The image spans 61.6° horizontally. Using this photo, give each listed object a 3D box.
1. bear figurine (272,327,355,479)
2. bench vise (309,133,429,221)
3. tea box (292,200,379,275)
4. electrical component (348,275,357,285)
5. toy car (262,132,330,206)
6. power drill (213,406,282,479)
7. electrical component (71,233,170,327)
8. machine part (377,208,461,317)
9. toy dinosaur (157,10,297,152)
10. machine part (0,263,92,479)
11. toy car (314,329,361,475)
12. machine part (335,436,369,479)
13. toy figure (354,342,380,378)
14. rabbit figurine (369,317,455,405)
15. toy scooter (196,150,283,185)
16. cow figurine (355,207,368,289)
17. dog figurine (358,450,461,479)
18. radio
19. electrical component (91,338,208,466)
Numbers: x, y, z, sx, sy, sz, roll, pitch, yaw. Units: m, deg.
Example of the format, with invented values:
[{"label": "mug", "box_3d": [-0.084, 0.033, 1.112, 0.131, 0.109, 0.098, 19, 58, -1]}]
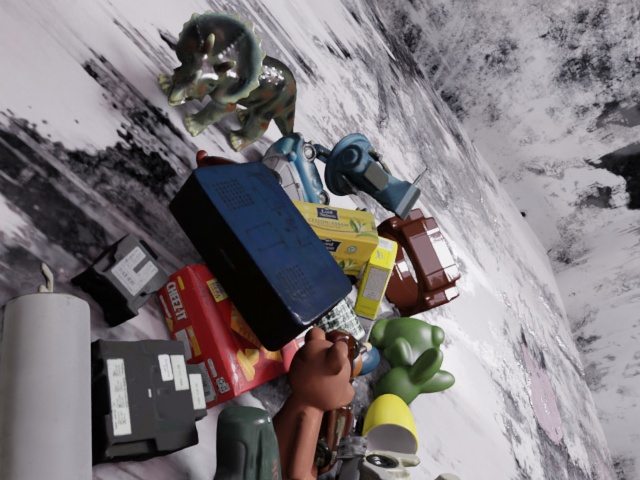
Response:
[{"label": "bear figurine", "box_3d": [-0.006, 0.217, 0.655, 0.132, 0.120, 0.196, 37, 76, -23]}, {"label": "bench vise", "box_3d": [0.069, -0.130, 1.017, 0.241, 0.128, 0.223, 32, 11, 38]}, {"label": "tea box", "box_3d": [-0.002, -0.003, 0.870, 0.170, 0.098, 0.068, 8, 51, -16]}, {"label": "electrical component", "box_3d": [0.024, 0.056, 0.957, 0.102, 0.078, 0.045, 25, 35, -34]}, {"label": "toy car", "box_3d": [-0.059, -0.101, 0.951, 0.103, 0.109, 0.161, -26, 100, -38]}, {"label": "power drill", "box_3d": [-0.108, 0.283, 0.501, 0.207, 0.086, 0.232, 8, 83, -48]}, {"label": "electrical component", "box_3d": [-0.214, 0.035, 0.614, 0.074, 0.048, 0.119, 56, 30, -13]}, {"label": "machine part", "box_3d": [0.184, 0.051, 1.103, 0.087, 0.201, 0.201, -19, 80, -22]}, {"label": "toy dinosaur", "box_3d": [-0.111, -0.246, 0.880, 0.404, 0.192, 0.131, -4, 71, -58]}, {"label": "machine part", "box_3d": [-0.236, 0.135, 0.458, 0.079, 0.079, 0.243, 23, 46, -50]}, {"label": "toy car", "box_3d": [0.023, 0.228, 0.763, 0.089, 0.053, 0.202, 13, 80, -64]}, {"label": "machine part", "box_3d": [0.036, 0.319, 0.722, 0.084, 0.039, 0.138, -53, 155, -55]}, {"label": "toy figure", "box_3d": [0.050, 0.203, 0.887, 0.154, 0.058, 0.064, 10, 81, -60]}, {"label": "rabbit figurine", "box_3d": [0.165, 0.237, 0.980, 0.121, 0.159, 0.170, 58, 42, -29]}, {"label": "toy scooter", "box_3d": [-0.140, -0.067, 0.796, 0.135, 0.075, 0.184, 31, 47, -13]}, {"label": "cow figurine", "box_3d": [0.071, 0.015, 1.020, 0.194, 0.127, 0.085, 36, 34, -43]}, {"label": "dog figurine", "box_3d": [0.108, 0.422, 0.779, 0.121, 0.173, 0.190, 8, 93, -46]}, {"label": "radio", "box_3d": [-0.070, 0.010, 0.674, 0.229, 0.073, 0.131, 54, 37, 10]}, {"label": "electrical component", "box_3d": [-0.178, 0.163, 0.549, 0.134, 0.058, 0.115, 19, 52, -52]}]
